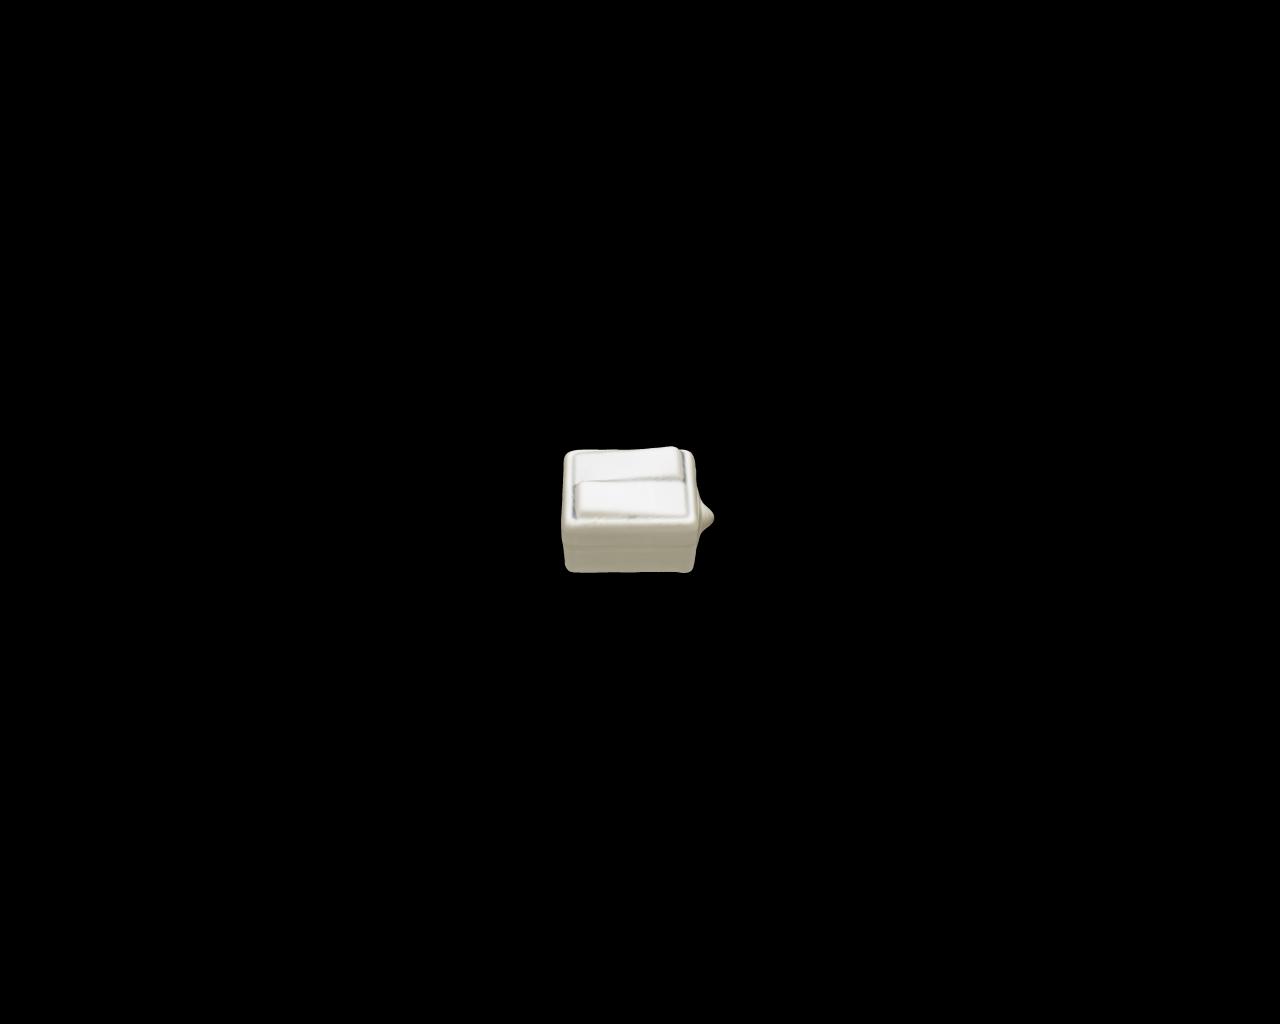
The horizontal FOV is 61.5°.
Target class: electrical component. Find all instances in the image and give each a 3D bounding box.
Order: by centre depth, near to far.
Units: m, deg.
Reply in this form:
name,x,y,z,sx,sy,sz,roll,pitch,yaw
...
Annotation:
name,x,y,z,sx,sy,sz,roll,pitch,yaw
electrical component,0.001,-0.003,0.650,0.096,0.062,0.061,0,-37,0
